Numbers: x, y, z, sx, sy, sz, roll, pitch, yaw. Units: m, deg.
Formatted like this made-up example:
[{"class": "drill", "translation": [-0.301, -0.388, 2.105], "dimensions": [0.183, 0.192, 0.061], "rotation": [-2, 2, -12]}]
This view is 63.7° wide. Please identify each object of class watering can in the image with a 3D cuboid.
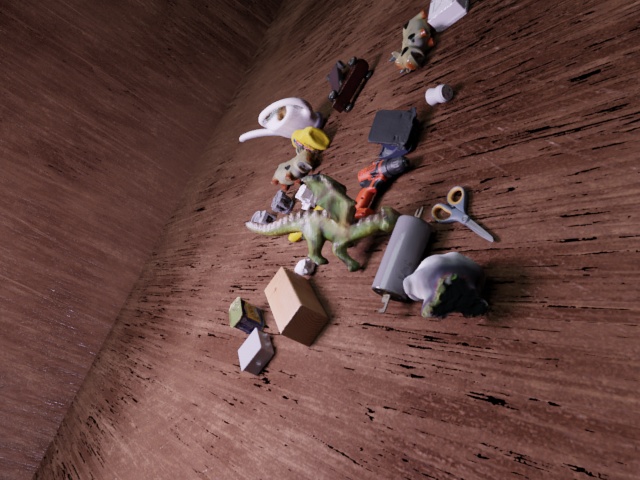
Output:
[{"class": "watering can", "translation": [-0.134, -0.425, 1.913], "dimensions": [0.343, 0.223, 0.106], "rotation": [-24, 60, 48]}]

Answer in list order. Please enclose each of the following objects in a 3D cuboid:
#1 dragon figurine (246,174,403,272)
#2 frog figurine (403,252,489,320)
[{"class": "dragon figurine", "translation": [0.004, -0.061, 1.221], "dimensions": [0.125, 0.411, 0.237], "rotation": [-65, -16, -47]}, {"class": "frog figurine", "translation": [0.216, 0.068, 0.926], "dimensions": [0.137, 0.121, 0.162], "rotation": [-21, 21, 0]}]
